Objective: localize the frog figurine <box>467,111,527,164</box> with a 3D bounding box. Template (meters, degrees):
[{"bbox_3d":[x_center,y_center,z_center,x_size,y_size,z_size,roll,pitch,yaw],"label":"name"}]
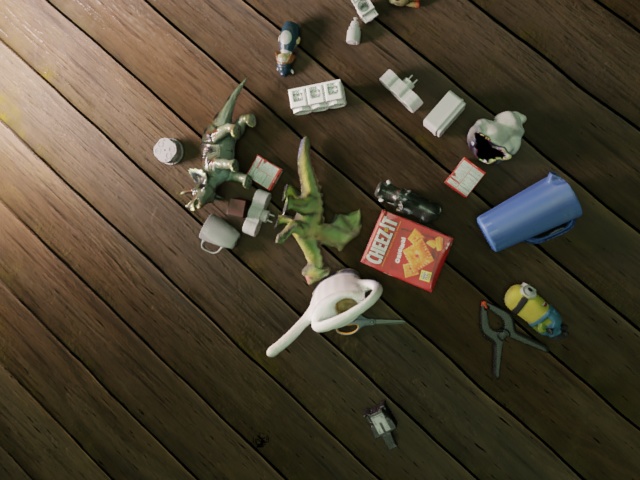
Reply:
[{"bbox_3d":[0.483,-0.288,1.402,0.138,0.120,0.162,28,60,16],"label":"frog figurine"}]

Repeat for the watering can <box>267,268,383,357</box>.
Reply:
[{"bbox_3d":[0.011,0.189,1.407,0.346,0.227,0.103,-28,106,9],"label":"watering can"}]

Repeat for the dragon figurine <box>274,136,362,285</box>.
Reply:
[{"bbox_3d":[0.005,-0.075,1.484,0.242,0.122,0.411,17,87,-9],"label":"dragon figurine"}]
